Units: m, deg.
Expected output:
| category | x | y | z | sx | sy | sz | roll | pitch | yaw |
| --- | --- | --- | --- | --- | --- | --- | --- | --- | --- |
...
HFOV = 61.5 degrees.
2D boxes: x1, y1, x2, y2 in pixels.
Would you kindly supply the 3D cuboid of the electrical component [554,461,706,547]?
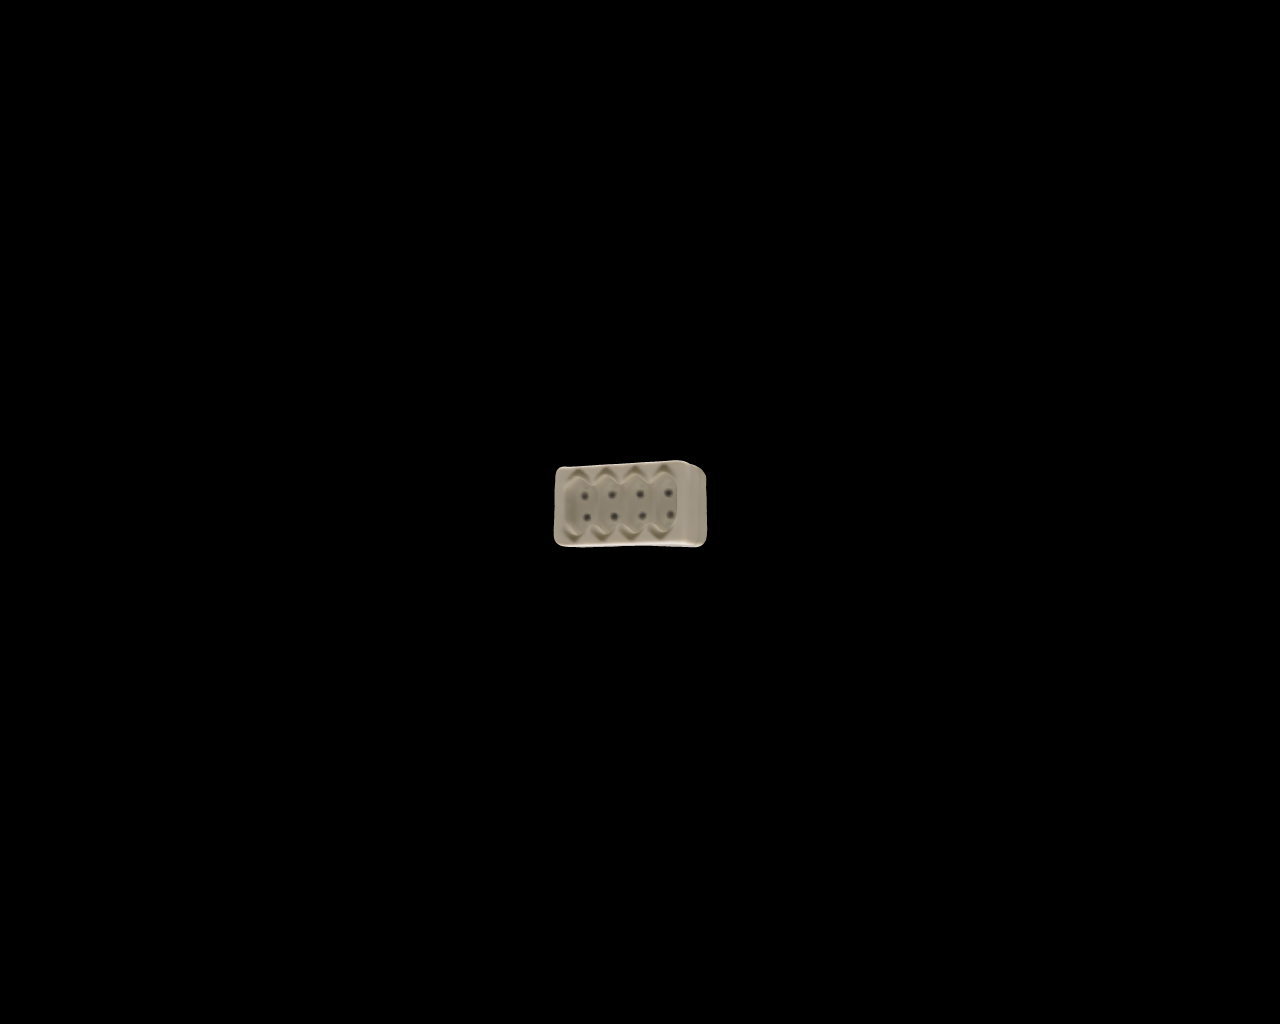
| category | x | y | z | sx | sy | sz | roll | pitch | yaw |
| --- | --- | --- | --- | --- | --- | --- | --- | --- | --- |
| electrical component | 0.001 | -0.003 | 0.650 | 0.083 | 0.047 | 0.076 | -1 | -3 | 20 |
